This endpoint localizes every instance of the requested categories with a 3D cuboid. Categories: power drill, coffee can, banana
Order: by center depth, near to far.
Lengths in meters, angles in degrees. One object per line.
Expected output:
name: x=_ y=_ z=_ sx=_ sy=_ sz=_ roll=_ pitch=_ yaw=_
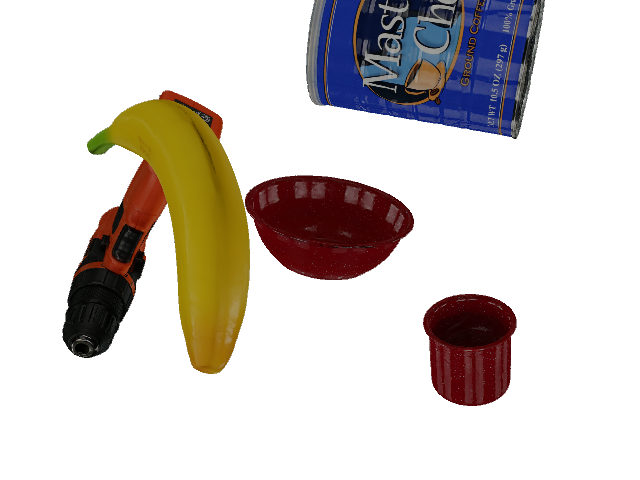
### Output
banana: x=-0.070 y=-0.020 z=0.550 sx=0.037 sy=0.070 sz=0.198 roll=13 pitch=30 yaw=-36
coffee can: x=0.071 y=-0.130 z=0.714 sx=0.140 sy=0.103 sz=0.102 roll=11 pitch=2 yaw=12
power drill: x=-0.149 y=-0.016 z=0.867 sx=0.057 sy=0.188 sz=0.184 roll=26 pitch=31 yaw=-16

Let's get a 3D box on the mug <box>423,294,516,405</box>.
mug: x=0.158 y=0.107 z=1.097 sx=0.093 sy=0.081 sz=0.117 roll=10 pitch=36 yaw=24

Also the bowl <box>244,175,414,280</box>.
bowl: x=0.006 y=-0.007 z=1.018 sx=0.162 sy=0.055 sz=0.162 roll=6 pitch=25 yaw=-3
